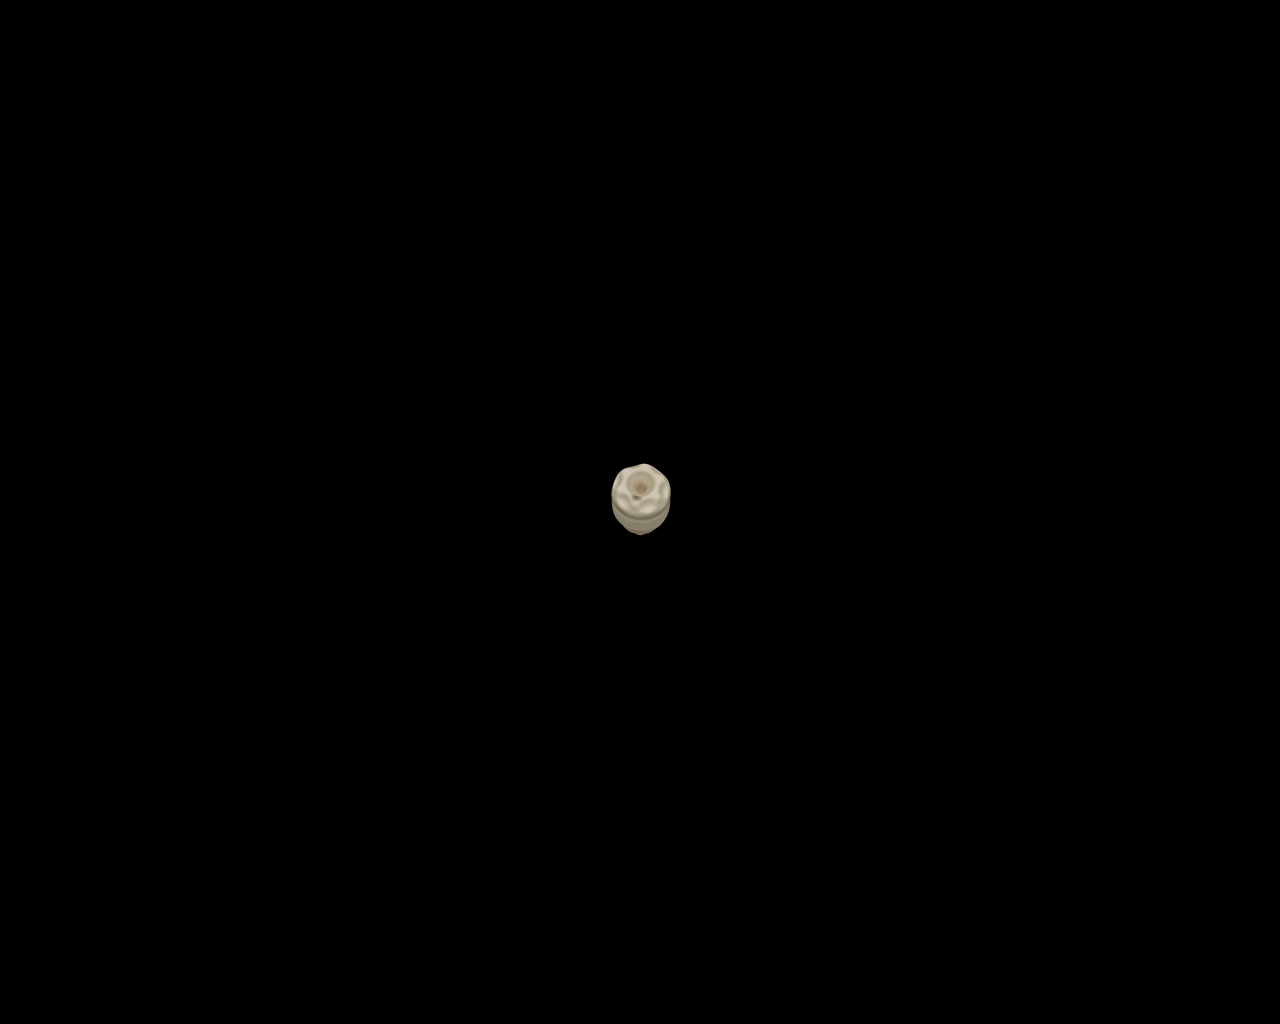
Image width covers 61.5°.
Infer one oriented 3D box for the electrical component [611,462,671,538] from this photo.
[{"bbox_3d":[0.001,-0.003,0.650,0.035,0.035,0.061,0,-28,0],"label":"electrical component"}]
